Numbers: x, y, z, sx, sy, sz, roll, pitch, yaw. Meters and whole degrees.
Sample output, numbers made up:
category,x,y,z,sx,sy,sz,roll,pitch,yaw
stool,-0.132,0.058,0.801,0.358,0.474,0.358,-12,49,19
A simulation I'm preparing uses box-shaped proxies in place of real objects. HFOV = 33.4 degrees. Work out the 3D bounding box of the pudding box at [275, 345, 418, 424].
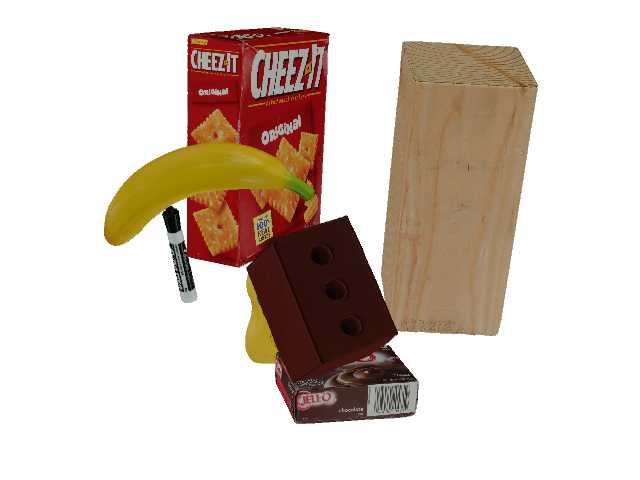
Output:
category,x,y,z,sx,sy,sz,roll,pitch,yaw
pudding box,0.021,0.128,0.960,0.113,0.039,0.090,0,16,-14

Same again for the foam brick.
category,x,y,z,sx,sy,sz,roll,pitch,yaw
foam brick,0.000,0.035,0.622,0.052,0.078,0.051,-18,-11,-28

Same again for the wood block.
category,x,y,z,sx,sy,sz,roll,pitch,yaw
wood block,0.101,-0.038,0.820,0.090,0.206,0.091,3,28,-2

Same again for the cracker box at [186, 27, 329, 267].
category,x,y,z,sx,sy,sz,roll,pitch,yaw
cracker box,-0.059,-0.097,1.051,0.072,0.214,0.163,11,18,27

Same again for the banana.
category,x,y,z,sx,sy,sz,roll,pitch,yaw
banana,-0.104,-0.039,0.833,0.198,0.069,0.037,-11,25,29

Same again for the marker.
category,x,y,z,sx,sy,sz,roll,pitch,yaw
marker,-0.159,0.016,1.203,0.020,0.121,0.020,-6,30,3

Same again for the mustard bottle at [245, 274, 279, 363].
category,x,y,z,sx,sy,sz,roll,pitch,yaw
mustard bottle,-0.052,0.071,1.452,0.096,0.192,0.058,-5,23,-16
